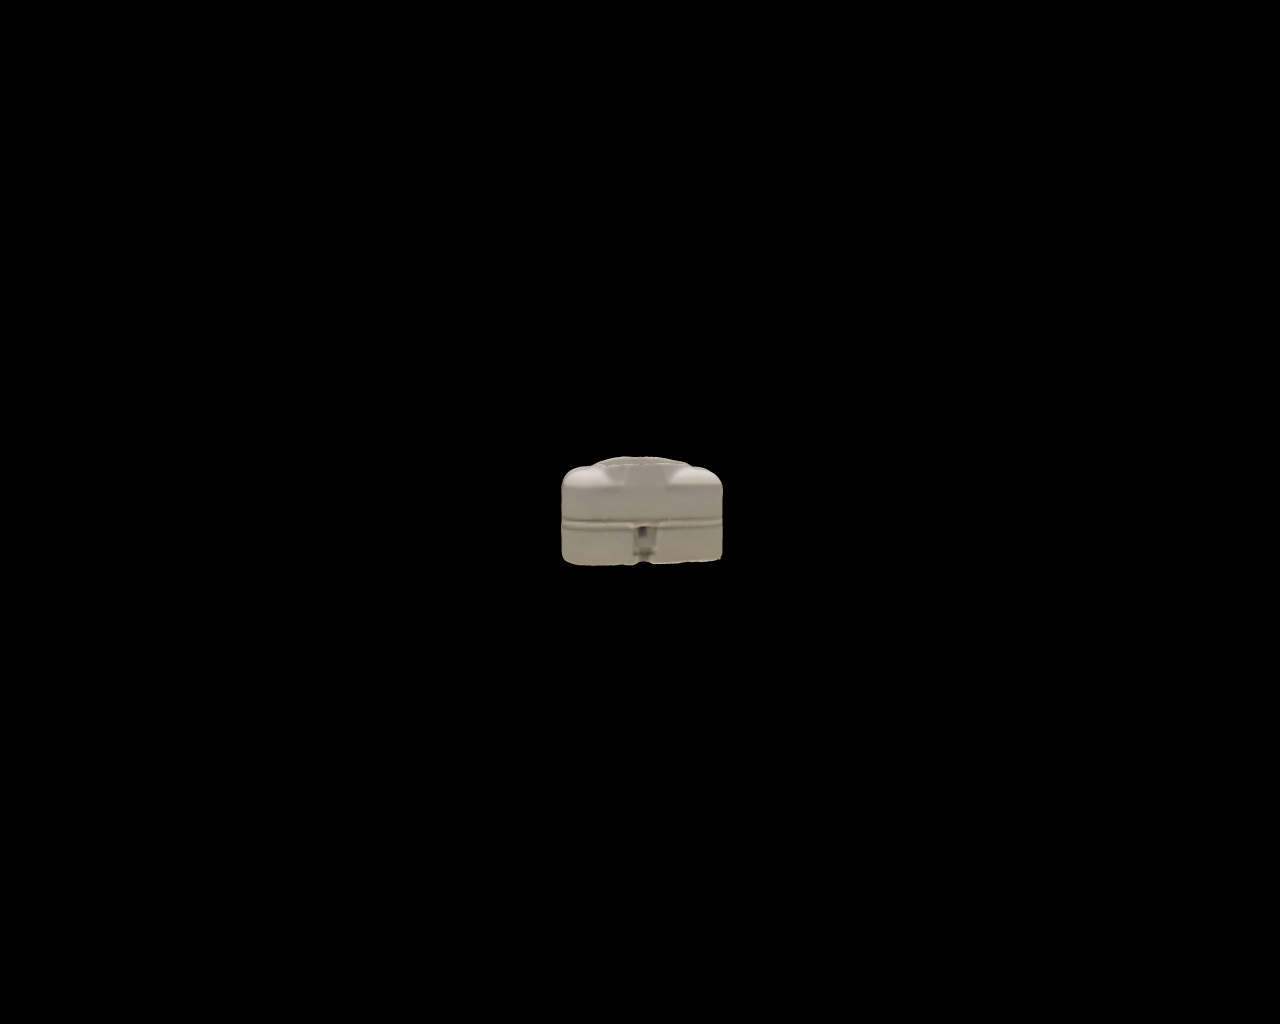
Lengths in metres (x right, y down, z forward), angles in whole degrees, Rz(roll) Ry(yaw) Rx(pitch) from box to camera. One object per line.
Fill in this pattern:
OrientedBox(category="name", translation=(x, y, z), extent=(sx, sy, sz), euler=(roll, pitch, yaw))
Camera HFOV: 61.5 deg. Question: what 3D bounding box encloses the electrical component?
OrientedBox(category="electrical component", translation=(0.001, -0.003, 0.650), extent=(0.095, 0.059, 0.054), euler=(-1, 8, -5))
